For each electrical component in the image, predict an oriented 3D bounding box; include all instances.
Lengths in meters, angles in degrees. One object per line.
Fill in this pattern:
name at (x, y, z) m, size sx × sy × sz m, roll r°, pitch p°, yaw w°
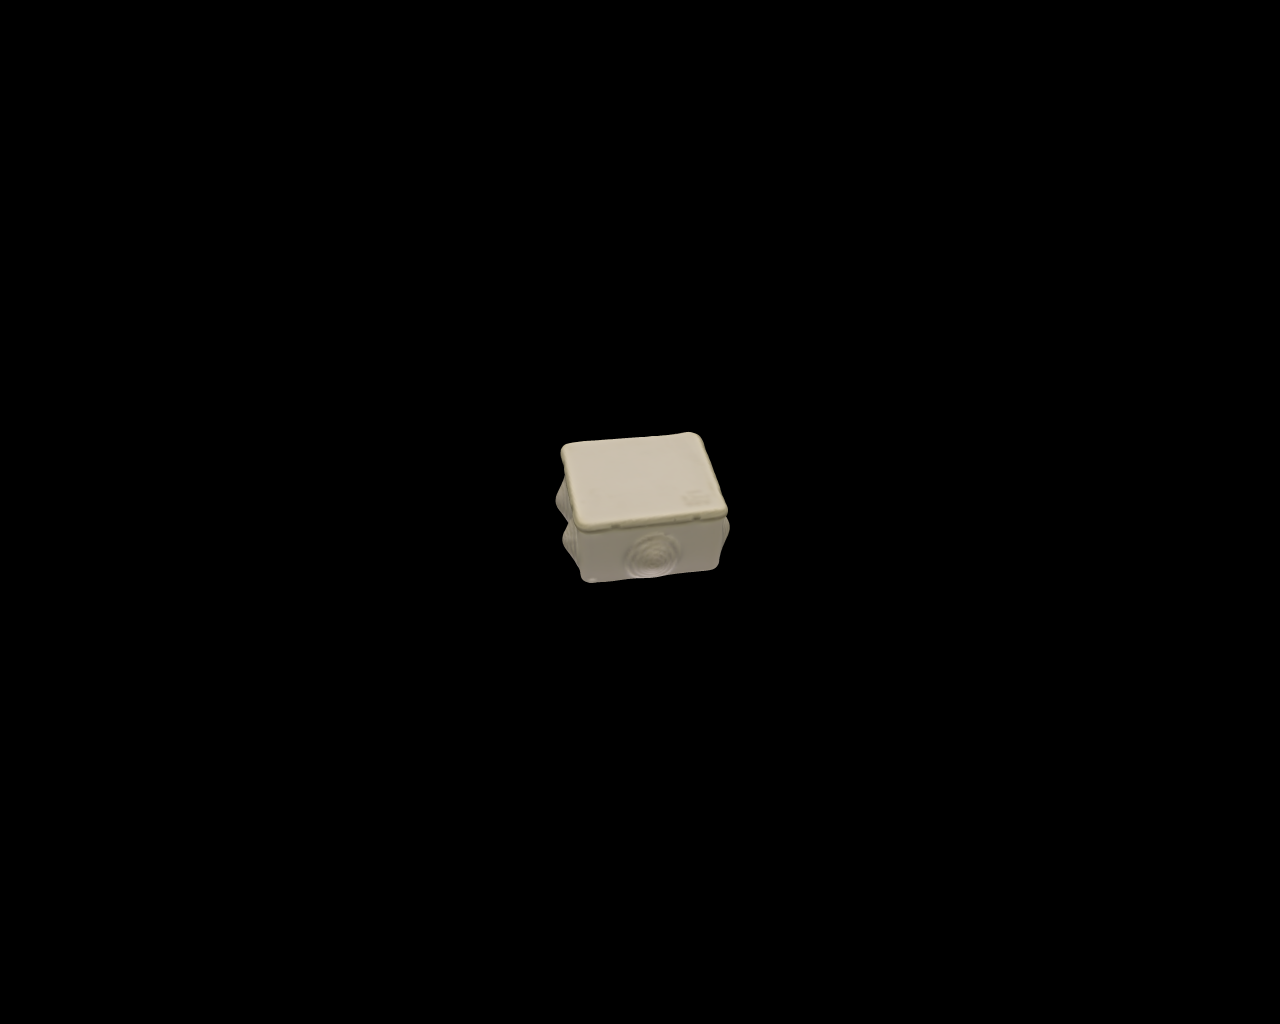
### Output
electrical component at (0.001, -0.003, 0.650) m, size 0.100 × 0.048 × 0.100 m, roll -6°, pitch 37°, yaw -7°
